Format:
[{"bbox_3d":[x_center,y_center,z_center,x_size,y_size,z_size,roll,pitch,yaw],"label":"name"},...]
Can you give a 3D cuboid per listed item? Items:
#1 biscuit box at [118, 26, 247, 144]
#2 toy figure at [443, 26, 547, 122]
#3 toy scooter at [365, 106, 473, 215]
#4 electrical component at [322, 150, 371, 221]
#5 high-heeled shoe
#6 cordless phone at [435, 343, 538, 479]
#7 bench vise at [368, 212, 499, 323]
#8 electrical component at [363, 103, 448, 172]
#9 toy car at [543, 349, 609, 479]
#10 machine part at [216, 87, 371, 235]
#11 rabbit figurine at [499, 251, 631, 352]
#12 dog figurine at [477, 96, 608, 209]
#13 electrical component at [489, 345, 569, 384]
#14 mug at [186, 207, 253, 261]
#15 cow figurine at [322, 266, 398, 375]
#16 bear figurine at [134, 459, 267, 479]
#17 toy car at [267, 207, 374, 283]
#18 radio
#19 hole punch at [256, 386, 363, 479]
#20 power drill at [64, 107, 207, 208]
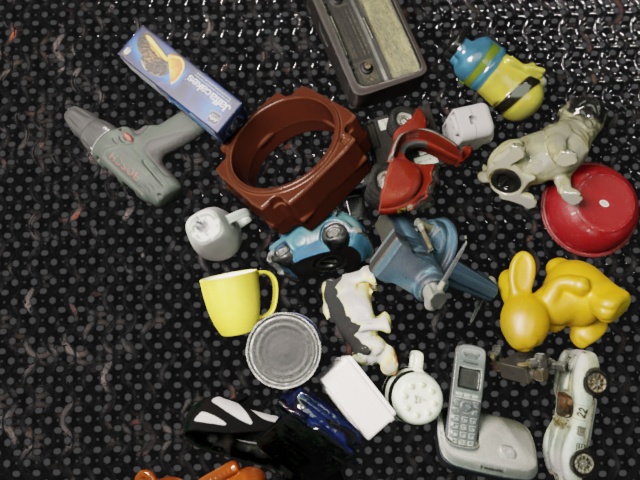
[{"bbox_3d":[-0.204,-0.233,0.812,0.203,0.059,0.063,39,86,6],"label":"biscuit box"},{"bbox_3d":[0.284,-0.268,0.881,0.180,0.082,0.089,32,102,-3],"label":"toy figure"},{"bbox_3d":[0.150,-0.111,0.800,0.135,0.075,0.184,17,72,9],"label":"toy scooter"},{"bbox_3d":[0.050,-0.091,0.873,0.075,0.047,0.119,-10,80,0],"label":"electrical component"},{"bbox_3d":[-0.075,0.307,0.762,0.249,0.145,0.086,37,110,14],"label":"high-heeled shoe"},{"bbox_3d":[0.252,0.256,0.806,0.147,0.088,0.184,11,77,2],"label":"cordless phone"},{"bbox_3d":[0.181,0.040,0.793,0.240,0.224,0.128,24,102,-23],"label":"bench vise"},{"bbox_3d":[0.141,-0.140,0.874,0.115,0.058,0.134,-14,82,0],"label":"electrical component"},{"bbox_3d":[0.378,0.264,0.806,0.056,0.073,0.201,15,82,-1],"label":"toy car"},{"bbox_3d":[-0.042,-0.125,0.814,0.201,0.087,0.201,-46,52,-5],"label":"machine part"},{"bbox_3d":[0.337,0.093,0.797,0.173,0.121,0.162,-26,67,-16],"label":"rabbit figurine"},{"bbox_3d":[0.362,-0.155,0.871,0.173,0.121,0.190,11,50,27],"label":"dog figurine"},{"bbox_3d":[0.306,0.184,0.809,0.078,0.102,0.045,-19,98,-23],"label":"electrical component"},{"bbox_3d":[-0.156,-0.016,0.833,0.110,0.107,0.081,-23,84,-1],"label":"mug"},{"bbox_3d":[0.061,0.132,0.826,0.098,0.068,0.167,-17,75,4],"label":"cow figurine"},{"bbox_3d":[-0.170,0.385,0.766,0.196,0.132,0.120,-4,97,-7],"label":"bear figurine"},{"bbox_3d":[-0.002,-0.003,0.841,0.162,0.109,0.103,-17,57,14],"label":"toy car"},{"bbox_3d":[0.072,-0.342,0.895,0.131,0.073,0.229,-22,82,-3],"label":"radio"},{"bbox_3d":[-0.008,0.255,0.737,0.142,0.115,0.092,40,40,-3],"label":"hole punch"},{"bbox_3d":[-0.274,-0.183,0.873,0.207,0.086,0.232,-39,83,-10],"label":"power drill"}]
